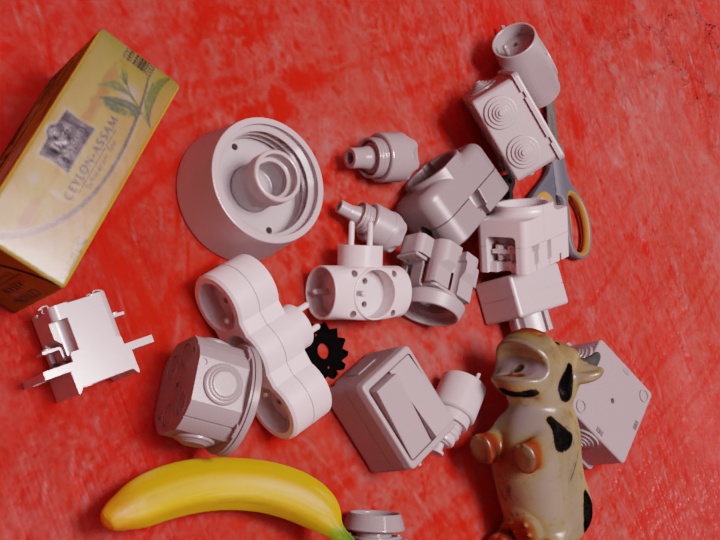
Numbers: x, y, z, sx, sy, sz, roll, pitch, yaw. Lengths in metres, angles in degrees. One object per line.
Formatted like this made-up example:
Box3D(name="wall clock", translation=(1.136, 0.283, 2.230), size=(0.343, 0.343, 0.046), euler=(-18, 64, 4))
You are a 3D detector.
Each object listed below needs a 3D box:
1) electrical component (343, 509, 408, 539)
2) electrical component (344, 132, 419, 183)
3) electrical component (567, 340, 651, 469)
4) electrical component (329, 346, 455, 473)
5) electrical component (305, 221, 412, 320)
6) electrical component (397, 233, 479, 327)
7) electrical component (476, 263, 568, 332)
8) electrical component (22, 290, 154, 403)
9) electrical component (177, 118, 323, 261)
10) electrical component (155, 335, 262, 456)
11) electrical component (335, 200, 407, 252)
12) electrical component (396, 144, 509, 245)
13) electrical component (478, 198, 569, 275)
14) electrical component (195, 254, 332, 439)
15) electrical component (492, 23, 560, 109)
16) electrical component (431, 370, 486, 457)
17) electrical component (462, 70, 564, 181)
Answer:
Box3D(name="electrical component", translation=(0.010, 0.215, 0.830), size=(0.066, 0.048, 0.055), euler=(8, 82, -35))
Box3D(name="electrical component", translation=(0.016, -0.095, 0.914), size=(0.062, 0.043, 0.043), euler=(-6, 82, -36))
Box3D(name="electrical component", translation=(0.220, 0.125, 1.007), size=(0.100, 0.048, 0.099), euler=(45, 56, -19))
Box3D(name="electrical component", translation=(0.030, 0.117, 0.859), size=(0.062, 0.061, 0.096), euler=(-39, 102, -37))
Box3D(name="electrical component", translation=(0.000, 0.000, 0.871), size=(0.077, 0.044, 0.079), euler=(0, 93, -37))
Box3D(name="electrical component", translation=(0.064, 0.012, 0.913), size=(0.078, 0.058, 0.057), euler=(32, 61, -35))
Box3D(name="electrical component", translation=(0.153, 0.040, 0.979), size=(0.066, 0.047, 0.076), euler=(-13, 87, -38))
Box3D(name="electrical component", translation=(-0.188, 0.050, 0.726), size=(0.081, 0.042, 0.063), euler=(-20, 87, -39))
Box3D(name="electrical component", translation=(-0.078, -0.065, 0.824), size=(0.108, 0.060, 0.108), euler=(10, 73, -35))
Box3D(name="electrical component", translation=(-0.106, 0.087, 0.754), size=(0.051, 0.080, 0.080), euler=(20, 67, -27))
Box3D(name="electrical component", translation=(0.007, -0.040, 0.899), size=(0.061, 0.035, 0.035), euler=(26, 64, -26))
Box3D(name="electrical component", translation=(0.079, -0.065, 0.946), size=(0.059, 0.054, 0.095), euler=(53, 54, -14))
Box3D(name="electrical component", translation=(0.148, -0.033, 0.972), size=(0.089, 0.050, 0.055), euler=(-20, 109, -52))
Box3D(name="electrical component", translation=(-0.061, 0.050, 0.813), size=(0.074, 0.052, 0.138), euler=(-32, 98, -38))
Box3D(name="electrical component", translation=(0.155, -0.207, 1.039), size=(0.077, 0.044, 0.079), euler=(50, 14, -48))
Box3D(name="electrical component", translation=(0.078, 0.121, 0.907), size=(0.040, 0.040, 0.078), euler=(40, 58, -23))
Box3D(name="electrical component", translation=(0.137, -0.132, 0.983), size=(0.048, 0.099, 0.099), euler=(-31, 101, 5))
